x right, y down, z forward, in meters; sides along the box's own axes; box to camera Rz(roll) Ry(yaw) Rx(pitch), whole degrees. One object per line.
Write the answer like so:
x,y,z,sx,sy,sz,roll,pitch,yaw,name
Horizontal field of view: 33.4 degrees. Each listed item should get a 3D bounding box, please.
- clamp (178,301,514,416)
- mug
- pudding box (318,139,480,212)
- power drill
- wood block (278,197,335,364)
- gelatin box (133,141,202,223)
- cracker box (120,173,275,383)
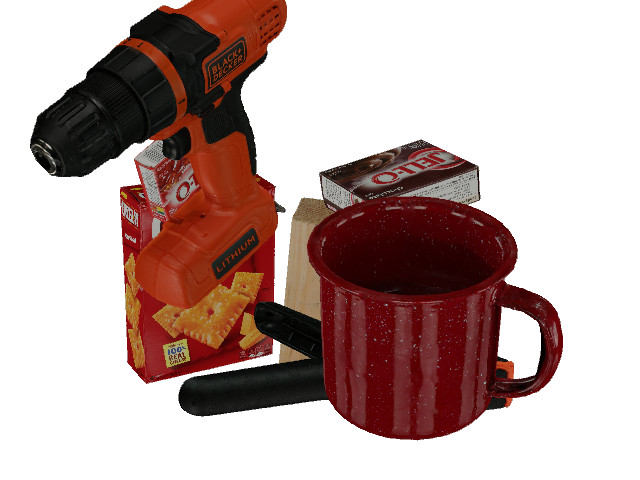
0.025,0.082,0.728,0.210,0.036,0.164,2,18,8,clamp
0.052,0.039,0.486,0.117,0.081,0.093,11,32,22,mug
0.069,-0.047,0.933,0.113,0.039,0.090,-21,28,-21,pudding box
-0.085,-0.047,0.639,0.057,0.188,0.184,30,54,25,power drill
0.003,0.059,1.393,0.090,0.206,0.090,8,22,5,wood block
-0.129,-0.070,1.002,0.030,0.073,0.089,24,53,27,gelatin box
-0.135,0.040,1.204,0.163,0.214,0.072,-9,23,-28,cracker box
